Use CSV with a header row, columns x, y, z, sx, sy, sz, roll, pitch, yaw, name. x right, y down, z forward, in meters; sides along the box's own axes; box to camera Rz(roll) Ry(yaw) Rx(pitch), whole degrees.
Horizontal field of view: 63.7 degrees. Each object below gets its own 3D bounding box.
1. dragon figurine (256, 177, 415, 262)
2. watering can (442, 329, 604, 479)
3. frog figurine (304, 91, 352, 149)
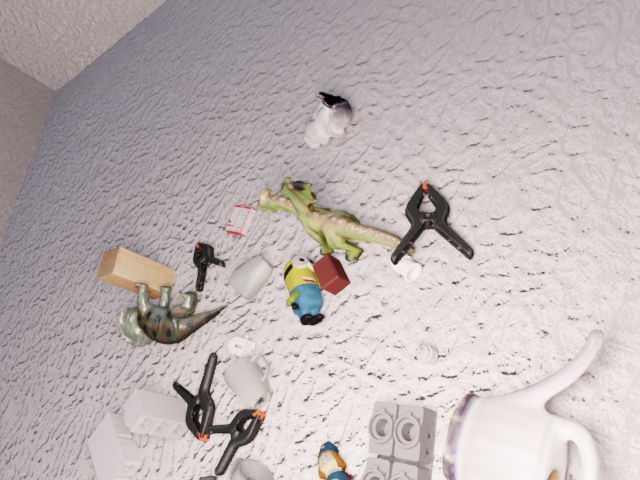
x,y,z,sx,sy,sz,roll,pitch,yaw,name
0.004,-0.060,1.186,0.411,0.239,0.124,7,67,45,dragon figurine
0.313,0.294,0.795,0.224,0.103,0.352,3,68,43,watering can
0.022,-0.323,1.443,0.139,0.123,0.156,44,133,38,frog figurine
